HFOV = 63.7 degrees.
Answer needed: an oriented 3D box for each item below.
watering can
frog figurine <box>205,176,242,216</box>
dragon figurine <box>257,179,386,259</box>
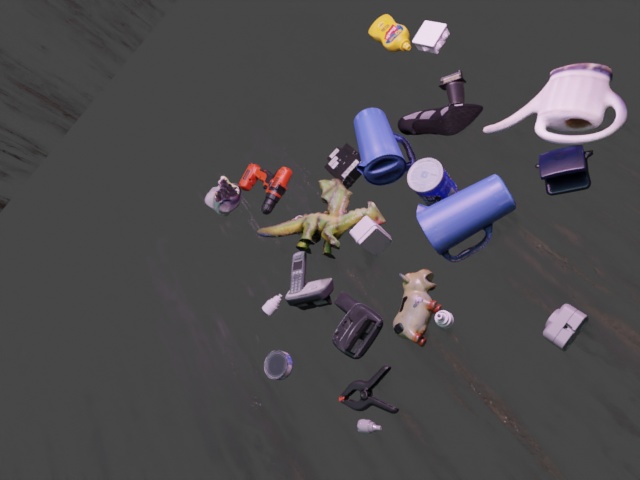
[{"bbox_3d":[0.624,-0.359,1.367,0.349,0.102,0.227,12,75,36],"label":"watering can"},{"bbox_3d":[-0.365,-0.151,1.933,0.157,0.123,0.140,136,129,-56],"label":"frog figurine"},{"bbox_3d":[0.005,-0.082,1.627,0.412,0.120,0.246,14,72,25],"label":"dragon figurine"}]
